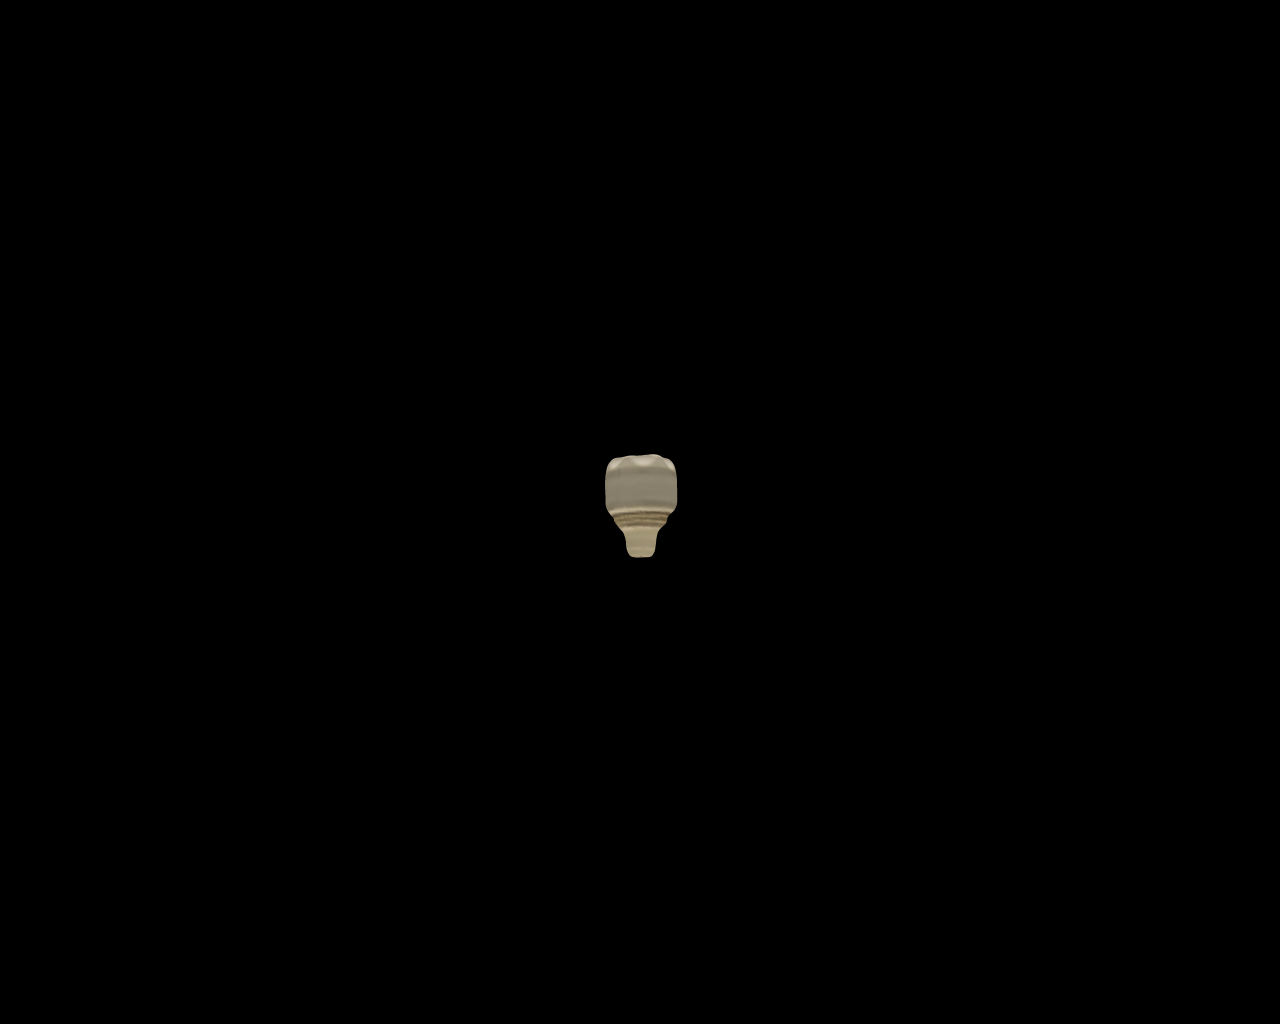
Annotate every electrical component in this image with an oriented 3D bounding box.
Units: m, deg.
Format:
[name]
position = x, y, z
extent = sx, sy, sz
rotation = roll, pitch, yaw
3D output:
[electrical component]
position = 0.001, -0.003, 0.650
extent = 0.043, 0.062, 0.043
rotation = 0, -7, 0
